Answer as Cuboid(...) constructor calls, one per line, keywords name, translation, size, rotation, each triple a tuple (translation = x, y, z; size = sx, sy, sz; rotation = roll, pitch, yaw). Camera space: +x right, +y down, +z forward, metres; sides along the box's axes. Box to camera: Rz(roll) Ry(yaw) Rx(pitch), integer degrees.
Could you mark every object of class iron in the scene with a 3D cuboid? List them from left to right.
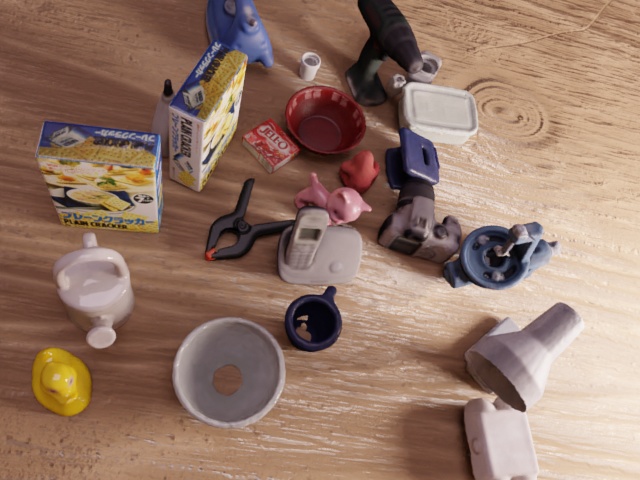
Cuboid(name="iron", translation=(-0.169, -0.471, 1.149), size=(0.119, 0.141, 0.258), rotation=(-13, 69, -20))

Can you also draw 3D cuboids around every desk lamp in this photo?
Cuboid(name="desk lamp", translation=(0.319, 0.185, 0.928), size=(0.204, 0.213, 0.118), rotation=(-35, 78, -26))

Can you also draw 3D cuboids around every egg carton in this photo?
Cuboid(name="egg carton", translation=(0.291, 0.333, 0.933), size=(0.107, 0.069, 0.150), rotation=(0, 66, -15))

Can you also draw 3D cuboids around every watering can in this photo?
Cuboid(name="watering can", translation=(-0.322, 0.067, 0.826), size=(0.101, 0.194, 0.172), rotation=(-32, 76, -25))

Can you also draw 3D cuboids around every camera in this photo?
Cuboid(name="camera", translation=(0.194, -0.045, 1.068), size=(0.143, 0.100, 0.137), rotation=(17, 62, -7))

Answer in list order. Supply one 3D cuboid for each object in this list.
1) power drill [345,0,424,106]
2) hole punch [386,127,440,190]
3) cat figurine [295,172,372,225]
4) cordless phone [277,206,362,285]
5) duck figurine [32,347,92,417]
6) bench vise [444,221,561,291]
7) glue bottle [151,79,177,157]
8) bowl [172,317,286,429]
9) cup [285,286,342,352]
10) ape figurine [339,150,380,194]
Cuboid(name="power drill", translation=(0.123, -0.368, 1.140), size=(0.076, 0.208, 0.229), rotation=(-12, 69, -19))
Cuboid(name="hole punch", translation=(0.189, -0.159, 1.126), size=(0.101, 0.091, 0.108), rotation=(3, 65, -13))
Cuboid(name="cat figurine", translation=(0.024, -0.071, 1.026), size=(0.127, 0.117, 0.067), rotation=(42, 63, 7))
Cuboid(name="cordless phone", translation=(0.009, 0.003, 0.948), size=(0.148, 0.185, 0.094), rotation=(-1, 66, -15))
Cuboid(name="duck figurine", translation=(-0.372, 0.196, 0.814), size=(0.078, 0.086, 0.104), rotation=(-29, 75, -24))
Cuboid(name="bench vise", translation=(0.343, 0.008, 1.014), size=(0.208, 0.219, 0.121), rotation=(-26, 74, -24))
Cuboid(name="glue bottle", translation=(-0.260, -0.218, 0.989), size=(0.037, 0.173, 0.078), rotation=(30, 62, 1))
Cuboid(name="bowl", translation=(-0.140, 0.207, 0.876), size=(0.167, 0.074, 0.167), rotation=(6, 64, -12))
Cuboid(name="cup", translation=(-0.013, 0.134, 0.933), size=(0.091, 0.095, 0.118), rotation=(30, 62, 1))
Cuboid(name="ape figurine", translation=(0.079, -0.137, 1.085), size=(0.078, 0.092, 0.076), rotation=(14, 63, -8))
